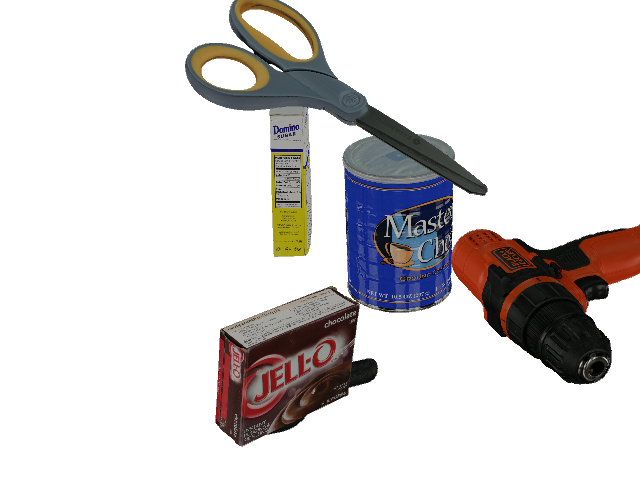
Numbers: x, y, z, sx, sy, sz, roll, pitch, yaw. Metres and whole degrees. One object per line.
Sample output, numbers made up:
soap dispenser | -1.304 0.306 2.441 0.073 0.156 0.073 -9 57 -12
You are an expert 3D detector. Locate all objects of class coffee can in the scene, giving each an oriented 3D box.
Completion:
coffee can | 0.074 -0.018 1.008 0.103 0.140 0.103 -2 28 1

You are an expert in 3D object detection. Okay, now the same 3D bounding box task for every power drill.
power drill | 0.208 0.031 0.760 0.187 0.057 0.184 -10 28 -15

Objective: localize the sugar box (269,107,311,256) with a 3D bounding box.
sugar box | -0.035 -0.078 1.238 0.048 0.176 0.093 -2 25 3

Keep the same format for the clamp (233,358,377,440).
clamp | -0.039 0.137 1.064 0.120 0.039 0.171 24 35 38

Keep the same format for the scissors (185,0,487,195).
scissors | -0.002 -0.075 0.630 0.096 0.202 0.016 -31 -26 -22

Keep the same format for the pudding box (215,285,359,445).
pudding box | -0.025 0.094 0.814 0.113 0.090 0.039 -22 41 -38
